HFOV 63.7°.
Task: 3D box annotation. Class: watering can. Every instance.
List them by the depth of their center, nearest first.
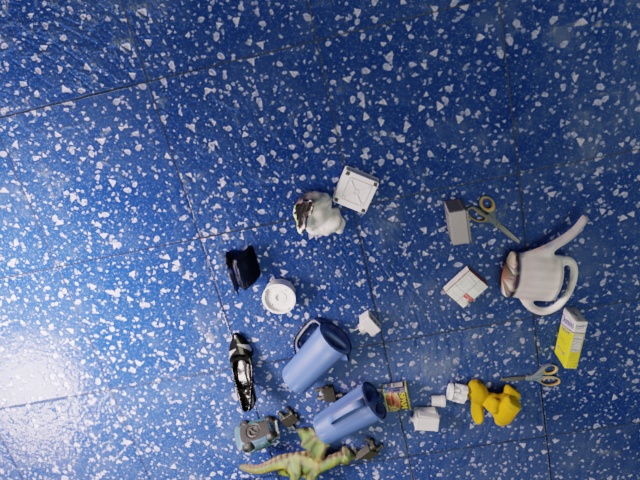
[{"bbox_3d":[0.677,0.075,1.570,0.224,0.106,0.342,5,112,2],"label":"watering can"}]

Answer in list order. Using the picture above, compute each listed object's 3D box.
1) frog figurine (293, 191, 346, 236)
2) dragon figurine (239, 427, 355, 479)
[{"bbox_3d":[0.005,-0.079,1.565,0.159,0.124,0.136,3,107,-37],"label":"frog figurine"},{"bbox_3d":[-0.070,0.780,1.874,0.410,0.123,0.241,14,100,-9],"label":"dragon figurine"}]
